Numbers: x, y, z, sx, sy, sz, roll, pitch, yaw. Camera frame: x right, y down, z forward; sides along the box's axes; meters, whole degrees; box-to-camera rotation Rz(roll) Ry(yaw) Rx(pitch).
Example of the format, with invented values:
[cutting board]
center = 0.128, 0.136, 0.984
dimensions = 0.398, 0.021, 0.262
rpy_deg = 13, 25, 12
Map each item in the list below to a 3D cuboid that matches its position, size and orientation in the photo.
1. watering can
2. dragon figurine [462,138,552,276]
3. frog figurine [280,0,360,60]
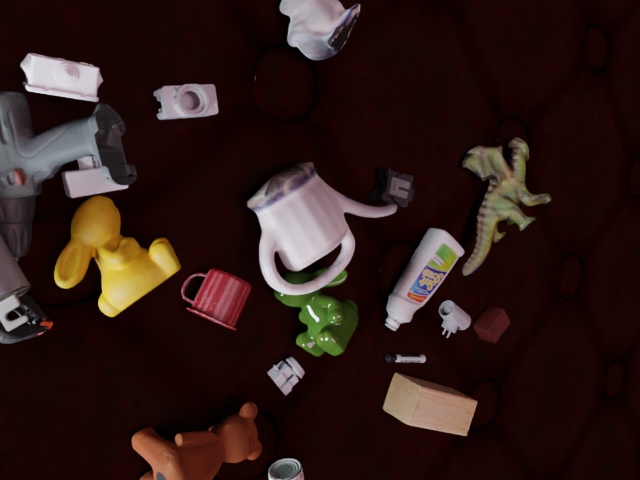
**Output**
[watering can]
center = 0.003, -0.050, 0.985
dimensions = 0.353, 0.103, 0.222
rpy_deg = -39, 105, -35
[dragon figurine]
center = 0.431, -0.121, 1.298
dimensions = 0.416, 0.121, 0.242
rpy_deg = -39, 97, -27
[frog figurine]
center = -0.020, -0.420, 0.965
dimensions = 0.160, 0.122, 0.138
rpy_deg = 32, 84, 5
